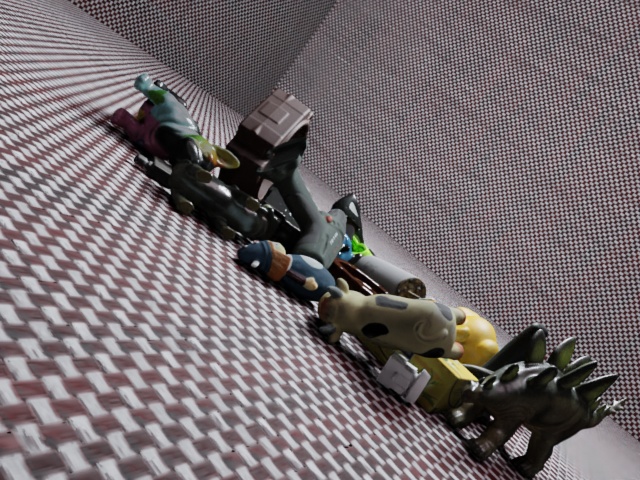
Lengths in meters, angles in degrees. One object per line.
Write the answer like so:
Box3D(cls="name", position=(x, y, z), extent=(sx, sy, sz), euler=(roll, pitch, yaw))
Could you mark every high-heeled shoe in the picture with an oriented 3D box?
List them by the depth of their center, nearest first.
Box3D(cls="high-heeled shoe", position=(0.112, -0.020, 1.423), extent=(0.248, 0.145, 0.086), euler=(29, 12, -36))

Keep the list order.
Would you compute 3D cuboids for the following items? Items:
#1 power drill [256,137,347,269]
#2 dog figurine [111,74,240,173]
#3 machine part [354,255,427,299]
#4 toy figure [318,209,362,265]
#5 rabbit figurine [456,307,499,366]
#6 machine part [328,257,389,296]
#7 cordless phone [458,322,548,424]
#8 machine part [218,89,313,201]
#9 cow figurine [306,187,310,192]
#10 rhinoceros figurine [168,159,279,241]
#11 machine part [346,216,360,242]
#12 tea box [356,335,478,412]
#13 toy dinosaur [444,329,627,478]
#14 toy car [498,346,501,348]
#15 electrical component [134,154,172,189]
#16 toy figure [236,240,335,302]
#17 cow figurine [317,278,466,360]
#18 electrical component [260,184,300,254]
Box3D(cls="power drill", position=(-0.021, -0.059, 0.889), extent=(0.232, 0.086, 0.207), euler=(-69, 145, -56))
Box3D(cls="dog figurine", position=(-0.241, -0.171, 0.938), extent=(0.219, 0.108, 0.191), euler=(42, 6, 0))
Box3D(cls="machine part", position=(0.137, 0.087, 1.093), extent=(0.079, 0.079, 0.243), euler=(33, -1, -29))
Box3D(cls="toy figure", position=(0.000, -0.005, 1.103), extent=(0.180, 0.082, 0.089), euler=(44, 38, -5))
Box3D(cls="rabbit figurine", position=(0.223, 0.185, 0.975), extent=(0.173, 0.121, 0.162), euler=(18, 7, -3))
Box3D(cls="machine part", position=(0.072, 0.097, 0.949), extent=(0.179, 0.056, 0.179), euler=(37, 7, -6))
Box3D(cls="cordless phone", position=(0.277, 0.194, 0.848), extent=(0.146, 0.184, 0.089), euler=(31, 16, -42))
Box3D(cls="machine part", position=(-0.104, -0.172, 1.040), extent=(0.087, 0.201, 0.201), euler=(34, 53, 2))
Box3D(cls="cow figurine", position=(-0.065, -0.068, 1.193), extent=(0.068, 0.098, 0.167), euler=(36, -11, 19))
Box3D(cls="rhinoceros figurine", position=(-0.144, -0.050, 0.817), extent=(0.190, 0.073, 0.112), euler=(30, 1, -33))
Box3D(cls="machine part", position=(0.048, 0.007, 1.197), extent=(0.084, 0.039, 0.139), euler=(31, 49, -12))
Box3D(cls="tea box", position=(0.139, 0.171, 0.795), extent=(0.170, 0.068, 0.098), euler=(42, 10, 34))
Box3D(cls="toy dinosaur", position=(0.332, 0.241, 0.782), extent=(0.471, 0.198, 0.105), euler=(27, 17, -44))
Box3D(cls="toy car", position=(0.346, 0.267, 1.035), extent=(0.162, 0.109, 0.103), euler=(31, 25, 13))
Box3D(cls="electrical component", position=(-0.245, -0.106, 0.834), extent=(0.094, 0.021, 0.063), euler=(33, 10, -27))
Box3D(cls="toy figure", position=(-0.048, 0.040, 0.767), extent=(0.154, 0.058, 0.064), euler=(31, -27, -30))
Box3D(cls="cow figurine", position=(0.082, 0.107, 0.709), extent=(0.195, 0.085, 0.127), euler=(8, -9, 31))
Box3D(cls="electrical component", position=(-0.059, -0.033, 0.996), extent=(0.134, 0.058, 0.115), euler=(35, 29, -9))
